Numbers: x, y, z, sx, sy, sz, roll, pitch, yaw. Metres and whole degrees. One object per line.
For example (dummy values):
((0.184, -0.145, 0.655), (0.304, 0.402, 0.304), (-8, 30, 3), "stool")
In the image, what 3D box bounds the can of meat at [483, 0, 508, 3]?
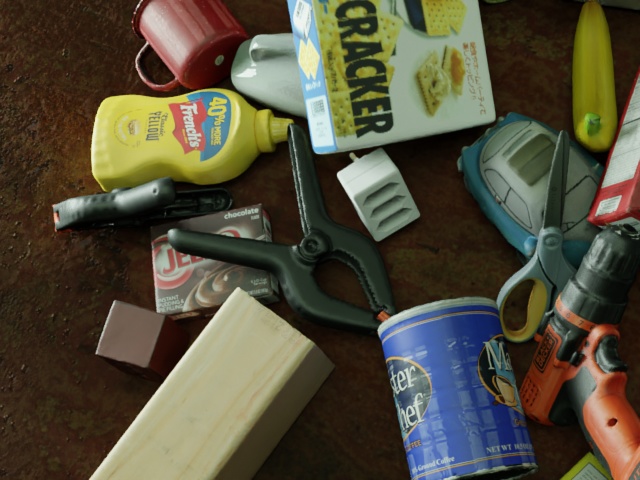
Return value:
((0.168, -0.283, 0.999), (0.057, 0.102, 0.084), (-11, 72, 7), "can of meat")

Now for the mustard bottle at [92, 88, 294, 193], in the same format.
((-0.118, -0.098, 1.021), (0.192, 0.058, 0.096), (-4, 60, 10), "mustard bottle")

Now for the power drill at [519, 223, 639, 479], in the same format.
((0.229, 0.104, 0.799), (0.057, 0.185, 0.188), (6, 29, -21), "power drill")

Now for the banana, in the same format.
((0.244, -0.135, 0.941), (0.037, 0.070, 0.197), (6, 42, 6), "banana")

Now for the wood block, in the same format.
((-0.090, 0.156, 0.913), (0.090, 0.090, 0.206), (35, 82, 21), "wood block")

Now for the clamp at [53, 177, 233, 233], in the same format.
((-0.178, -0.032, 0.984), (0.171, 0.120, 0.039), (-10, 78, 13), "clamp")

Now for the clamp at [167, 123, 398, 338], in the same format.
((-0.006, 0.001, 0.948), (0.210, 0.036, 0.164), (36, 72, 8), "clamp")

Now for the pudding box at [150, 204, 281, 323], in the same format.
((-0.097, 0.023, 0.986), (0.113, 0.039, 0.090), (-11, 70, 7), "pudding box")

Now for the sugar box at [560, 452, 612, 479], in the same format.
((0.184, 0.261, 0.834), (0.176, 0.048, 0.093), (-43, 48, -2), "sugar box")

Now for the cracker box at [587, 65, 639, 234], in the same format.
((0.331, -0.078, 0.879), (0.164, 0.072, 0.213), (25, 76, -13), "cracker box")

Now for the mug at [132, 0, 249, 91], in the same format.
((-0.131, -0.194, 1.044), (0.117, 0.093, 0.081), (-41, 73, 12), "mug")

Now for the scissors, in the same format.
((0.205, 0.008, 0.872), (0.096, 0.202, 0.016), (15, 33, -4), "scissors")

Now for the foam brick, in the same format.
((-0.157, 0.094, 0.955), (0.053, 0.078, 0.051), (14, 74, 16), "foam brick")

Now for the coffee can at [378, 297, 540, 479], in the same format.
((0.112, 0.129, 0.873), (0.103, 0.102, 0.140), (-14, 70, 7), "coffee can")
